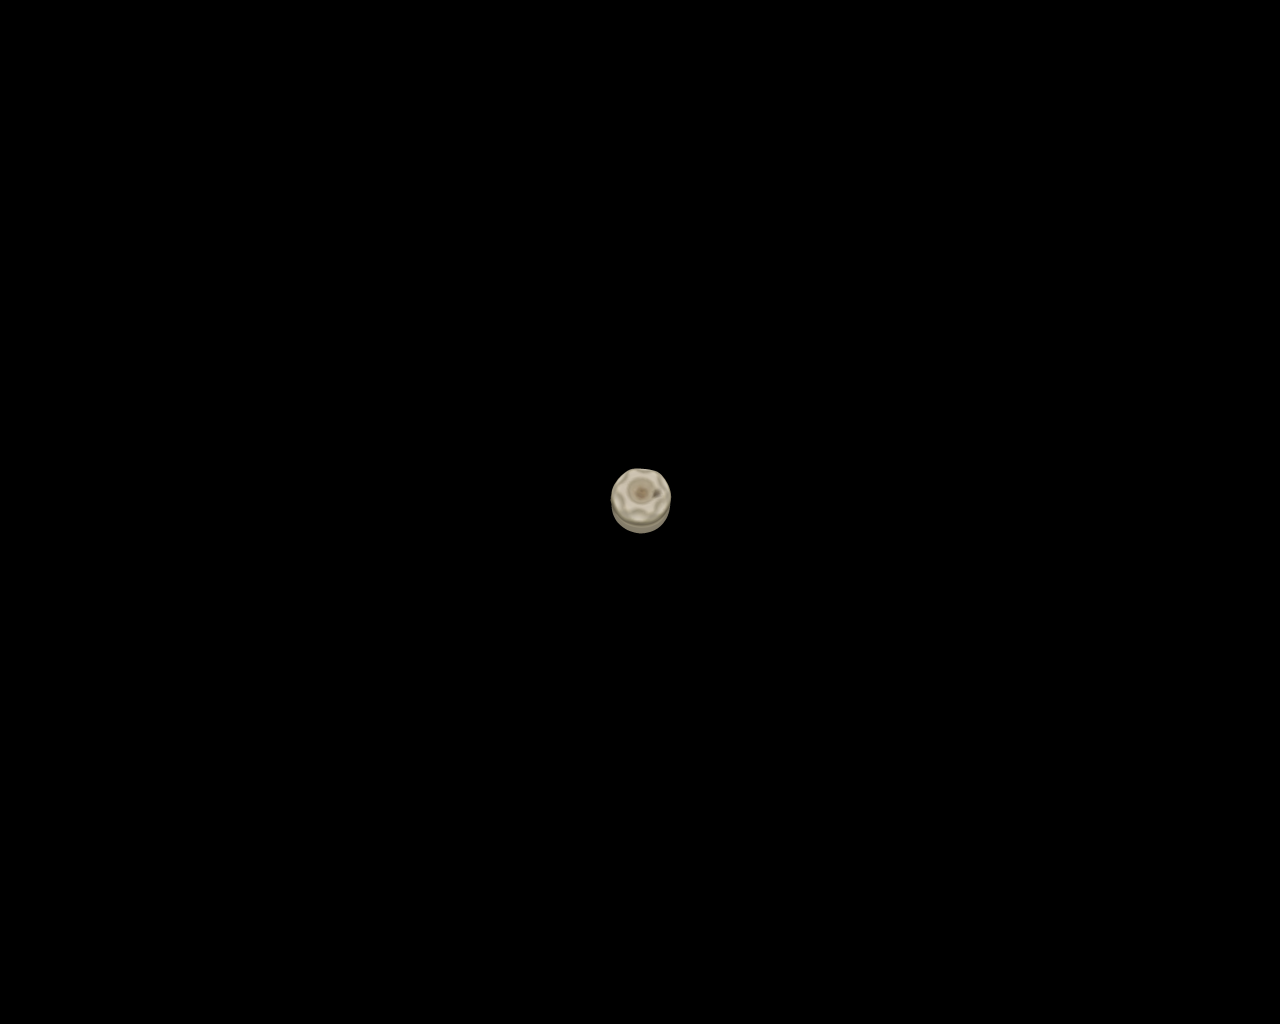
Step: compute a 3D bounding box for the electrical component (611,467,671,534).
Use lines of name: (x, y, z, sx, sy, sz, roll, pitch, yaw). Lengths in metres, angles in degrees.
electrical component: (0.001, -0.003, 0.650, 0.035, 0.035, 0.061, 0, -20, 0)
